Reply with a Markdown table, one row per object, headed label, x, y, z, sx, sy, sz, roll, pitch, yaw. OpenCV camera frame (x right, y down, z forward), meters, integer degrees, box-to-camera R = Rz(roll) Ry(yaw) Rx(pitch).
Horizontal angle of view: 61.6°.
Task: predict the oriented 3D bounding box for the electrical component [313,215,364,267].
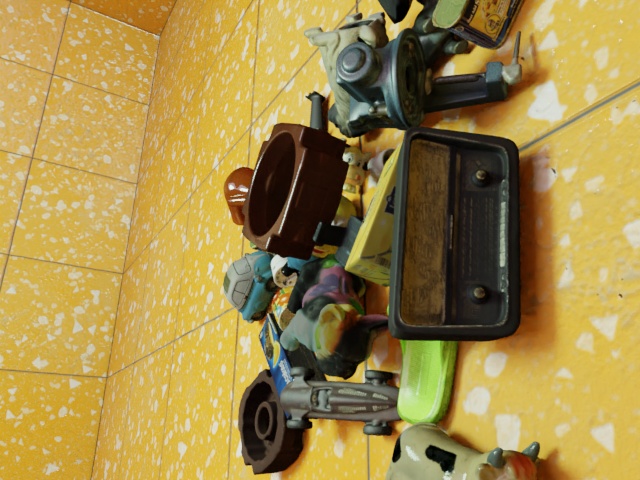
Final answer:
| label | x | y | z | sx | sy | sz | roll | pitch | yaw |
| --- | --- | --- | --- | --- | --- | --- | --- | --- | --- |
| electrical component | 0.054 | 0.004 | 0.778 | 0.048 | 0.119 | 0.074 | 42 | 112 | 58 |

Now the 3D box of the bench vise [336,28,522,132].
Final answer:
| label | x | y | z | sx | sy | sz | roll | pitch | yaw |
| --- | --- | --- | --- | --- | --- | --- | --- | --- | --- |
| bench vise | 0.137 | -0.189 | 0.694 | 0.241 | 0.223 | 0.129 | 1 | 71 | 29 |

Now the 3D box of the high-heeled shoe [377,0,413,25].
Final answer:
| label | x | y | z | sx | sy | sz | roll | pitch | yaw |
| --- | --- | --- | --- | --- | --- | --- | --- | --- | --- |
| high-heeled shoe | 0.142 | -0.408 | 0.800 | 0.145 | 0.086 | 0.249 | -35 | 30 | 18 |

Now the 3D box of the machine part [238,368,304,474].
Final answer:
| label | x | y | z | sx | sy | sz | roll | pitch | yaw |
| --- | --- | --- | --- | --- | --- | --- | --- | --- | --- |
| machine part | -0.086 | 0.322 | 0.958 | 0.179 | 0.056 | 0.179 | -31 | 53 | 51 |

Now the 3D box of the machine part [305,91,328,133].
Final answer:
| label | x | y | z | sx | sy | sz | roll | pitch | yaw |
| --- | --- | --- | --- | --- | --- | --- | --- | --- | --- |
| machine part | -0.010 | -0.231 | 1.079 | 0.084 | 0.039 | 0.139 | 144 | 131 | -61 |

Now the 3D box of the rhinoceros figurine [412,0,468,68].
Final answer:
| label | x | y | z | sx | sy | sz | roll | pitch | yaw |
| --- | --- | --- | --- | --- | --- | --- | --- | --- | --- |
| rhinoceros figurine | 0.167 | -0.304 | 0.765 | 0.112 | 0.073 | 0.190 | -88 | 24 | -47 |

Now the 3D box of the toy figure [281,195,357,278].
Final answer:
| label | x | y | z | sx | sy | sz | roll | pitch | yaw |
| --- | --- | --- | --- | --- | --- | --- | --- | --- | --- |
| toy figure | -0.005 | -0.004 | 0.929 | 0.180 | 0.082 | 0.089 | -53 | 38 | 40 |

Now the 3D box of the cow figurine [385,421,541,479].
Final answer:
| label | x | y | z | sx | sy | sz | roll | pitch | yaw |
| --- | --- | --- | --- | --- | --- | --- | --- | --- | --- |
| cow figurine | 0.150 | 0.246 | 0.548 | 0.195 | 0.085 | 0.127 | 12 | 95 | 62 |

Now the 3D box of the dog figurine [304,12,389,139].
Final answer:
| label | x | y | z | sx | sy | sz | roll | pitch | yaw |
| --- | --- | --- | --- | --- | --- | --- | --- | --- | --- |
| dog figurine | 0.062 | -0.242 | 0.839 | 0.172 | 0.121 | 0.190 | -107 | -1 | -63 |

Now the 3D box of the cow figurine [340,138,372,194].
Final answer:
| label | x | y | z | sx | sy | sz | roll | pitch | yaw |
| --- | --- | --- | --- | --- | --- | --- | --- | --- | --- |
| cow figurine | 0.040 | -0.129 | 0.904 | 0.167 | 0.068 | 0.098 | 8 | 79 | 70 |

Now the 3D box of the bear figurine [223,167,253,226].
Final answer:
| label | x | y | z | sx | sy | sz | roll | pitch | yaw |
| --- | --- | --- | --- | --- | --- | --- | --- | --- | --- |
| bear figurine | -0.110 | -0.086 | 1.142 | 0.196 | 0.131 | 0.120 | 21 | 60 | 33 |

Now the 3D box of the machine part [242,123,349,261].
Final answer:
| label | x | y | z | sx | sy | sz | roll | pitch | yaw |
| --- | --- | --- | --- | --- | --- | --- | --- | --- | --- |
| machine part | -0.043 | -0.079 | 0.858 | 0.202 | 0.087 | 0.201 | 27 | 101 | 61 |

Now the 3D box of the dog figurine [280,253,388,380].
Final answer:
| label | x | y | z | sx | sy | sz | roll | pitch | yaw |
| --- | --- | --- | --- | --- | --- | --- | --- | --- | --- |
| dog figurine | 0.027 | 0.095 | 0.745 | 0.219 | 0.108 | 0.191 | 138 | 147 | -68 |

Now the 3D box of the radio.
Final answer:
| label | x | y | z | sx | sy | sz | roll | pitch | yaw |
| --- | --- | --- | --- | --- | --- | --- | --- | --- | --- |
| radio | 0.147 | -0.003 | 0.592 | 0.073 | 0.131 | 0.229 | 86 | -170 | -76 |

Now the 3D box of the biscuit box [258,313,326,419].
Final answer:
| label | x | y | z | sx | sy | sz | roll | pitch | yaw |
| --- | --- | --- | --- | --- | --- | --- | --- | --- | --- |
| biscuit box | -0.048 | 0.213 | 0.929 | 0.059 | 0.063 | 0.203 | -65 | 31 | 23 |

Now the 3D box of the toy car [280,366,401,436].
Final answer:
| label | x | y | z | sx | sy | sz | roll | pitch | yaw |
| --- | --- | --- | --- | --- | --- | --- | --- | --- | --- |
| toy car | 0.024 | 0.227 | 0.761 | 0.202 | 0.053 | 0.089 | -9 | 66 | 38 |

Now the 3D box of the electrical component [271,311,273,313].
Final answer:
| label | x | y | z | sx | sy | sz | roll | pitch | yaw |
| --- | --- | --- | --- | --- | --- | --- | --- | --- | --- |
| electrical component | -0.084 | 0.163 | 1.054 | 0.094 | 0.021 | 0.063 | -65 | 30 | 21 |

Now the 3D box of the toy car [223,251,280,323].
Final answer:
| label | x | y | z | sx | sy | sz | roll | pitch | yaw |
| --- | --- | --- | --- | --- | --- | --- | --- | --- | --- |
| toy car | -0.150 | 0.090 | 1.123 | 0.161 | 0.103 | 0.109 | -63 | 30 | 20 |

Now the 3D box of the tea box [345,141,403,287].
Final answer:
| label | x | y | z | sx | sy | sz | roll | pitch | yaw |
| --- | --- | --- | --- | --- | --- | --- | --- | --- | --- |
| tea box | 0.098 | -0.032 | 0.700 | 0.098 | 0.068 | 0.169 | 125 | 167 | -74 |
